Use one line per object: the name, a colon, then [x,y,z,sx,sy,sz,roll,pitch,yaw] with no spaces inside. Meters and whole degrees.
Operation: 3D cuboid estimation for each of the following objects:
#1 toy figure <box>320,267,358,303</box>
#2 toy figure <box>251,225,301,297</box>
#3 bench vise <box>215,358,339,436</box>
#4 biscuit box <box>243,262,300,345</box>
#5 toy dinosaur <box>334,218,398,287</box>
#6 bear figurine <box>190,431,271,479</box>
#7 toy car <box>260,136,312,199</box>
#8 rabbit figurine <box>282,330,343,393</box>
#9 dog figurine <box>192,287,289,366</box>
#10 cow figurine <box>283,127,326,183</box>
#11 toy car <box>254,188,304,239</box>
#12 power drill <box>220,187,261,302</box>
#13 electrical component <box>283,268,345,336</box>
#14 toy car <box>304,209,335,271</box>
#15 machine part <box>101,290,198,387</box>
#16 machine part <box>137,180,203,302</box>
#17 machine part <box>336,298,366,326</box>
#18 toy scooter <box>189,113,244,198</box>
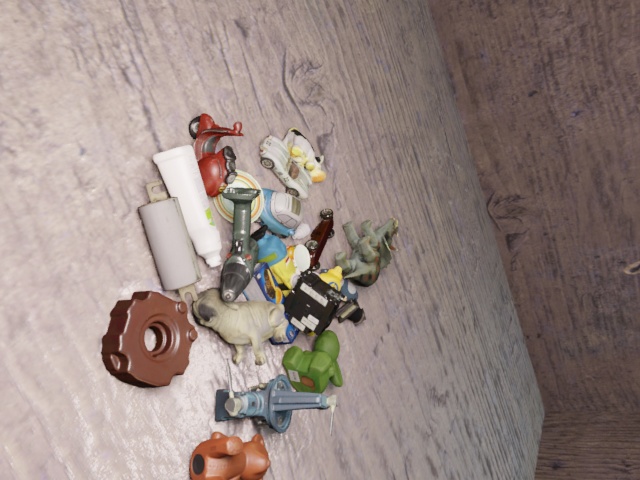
toy figure: [0.055,0.127,1.541,0.154,0.058,0.064,47,6,-38]
toy figure: [-0.109,0.055,1.287,0.180,0.089,0.082,57,46,-16]
bench vise: [-0.086,0.332,1.105,0.223,0.241,0.129,56,32,-57]
biscuit box: [-0.118,0.151,1.259,0.202,0.059,0.063,65,34,-22]
toy dinosaur: [0.136,0.063,1.592,0.192,0.131,0.405,58,32,-22]
bear figurine: [-0.153,0.442,1.056,0.195,0.132,0.120,24,63,-45]
toy car: [-0.089,-0.188,1.412,0.201,0.056,0.073,49,43,-38]
rabbit figurine: [0.008,0.307,1.349,0.170,0.121,0.158,-50,128,-48]
dog figurine: [-0.165,0.148,1.132,0.190,0.121,0.172,59,37,-26]
cow figurine: [-0.042,-0.233,1.495,0.167,0.068,0.098,42,41,-45]
toy car: [-0.094,-0.075,1.328,0.161,0.103,0.109,36,51,-49]
power drill: [-0.165,-0.002,1.115,0.232,0.086,0.207,-81,169,-75]
electrical component: [-0.020,0.150,1.231,0.115,0.134,0.058,38,32,15]
toy car: [-0.003,-0.004,1.484,0.202,0.053,0.089,-67,156,-43]
machine part: [-0.303,0.178,0.968,0.179,0.056,0.179,21,64,-52]
machine part: [-0.286,0.007,1.028,0.079,0.079,0.243,-28,104,-57]
machine part: [0.092,0.212,1.564,0.039,0.084,0.138,45,5,33]
toy scooter: [-0.214,-0.187,1.146,0.075,0.135,0.183,-3,85,-59]
